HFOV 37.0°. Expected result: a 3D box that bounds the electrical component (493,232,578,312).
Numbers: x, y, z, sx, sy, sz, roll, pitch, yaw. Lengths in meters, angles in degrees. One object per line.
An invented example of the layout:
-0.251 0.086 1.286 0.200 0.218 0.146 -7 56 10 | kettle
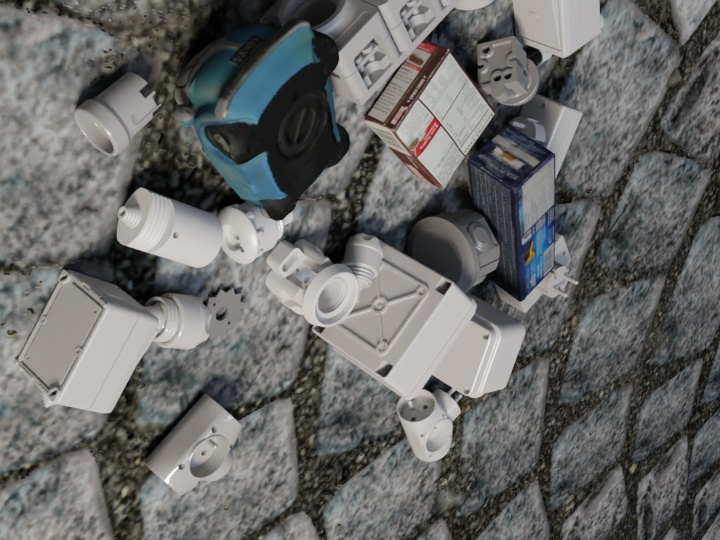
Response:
0.200 0.005 1.160 0.083 0.076 0.047 -47 140 -14 | electrical component

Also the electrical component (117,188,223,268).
-0.144 -0.032 0.791 0.081 0.043 0.043 20 99 -51 | electrical component

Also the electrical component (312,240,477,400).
0.031 0.044 0.979 0.108 0.109 0.056 -54 139 -5 | electrical component

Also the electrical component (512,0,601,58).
0.178 -0.240 0.985 0.061 0.062 0.096 -37 137 -24 | electrical component

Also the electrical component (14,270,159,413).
-0.198 0.059 0.779 0.061 0.062 0.096 24 96 -51 | electrical component

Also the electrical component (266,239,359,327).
-0.038 0.014 0.925 0.058 0.057 0.078 -50 141 -10 | electrical component

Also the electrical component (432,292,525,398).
0.095 0.067 1.059 0.057 0.113 0.078 -5 118 -49 | electrical component

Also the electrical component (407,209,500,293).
0.089 -0.017 1.024 0.051 0.080 0.080 -23 130 -43 | electrical component

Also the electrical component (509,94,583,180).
0.167 -0.130 1.058 0.076 0.047 0.083 5 111 -48 | electrical component

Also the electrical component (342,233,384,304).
0.000 0.000 0.961 0.035 0.035 0.061 43 55 -51 | electrical component

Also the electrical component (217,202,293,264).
-0.081 -0.036 0.858 0.062 0.048 0.048 -29 133 -41 | electrical component

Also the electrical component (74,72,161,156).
-0.163 -0.106 0.727 0.046 0.040 0.040 -47 141 -24 | electrical component

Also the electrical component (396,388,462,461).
0.082 0.155 1.158 0.079 0.044 0.077 -42 139 -19 | electrical component

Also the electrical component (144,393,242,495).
-0.135 0.157 0.927 0.077 0.044 0.079 -49 141 -12 | electrical component

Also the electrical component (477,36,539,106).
0.136 -0.180 0.988 0.055 0.048 0.066 25 61 -58 | electrical component

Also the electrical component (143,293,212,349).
-0.150 0.039 0.833 0.062 0.043 0.043 9 107 -48 | electrical component

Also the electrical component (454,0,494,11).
0.104 -0.259 0.883 0.077 0.079 0.044 69 30 -45 | electrical component

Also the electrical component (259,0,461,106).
0.009 -0.208 0.802 0.150 0.089 0.061 -48 141 -12 | electrical component
